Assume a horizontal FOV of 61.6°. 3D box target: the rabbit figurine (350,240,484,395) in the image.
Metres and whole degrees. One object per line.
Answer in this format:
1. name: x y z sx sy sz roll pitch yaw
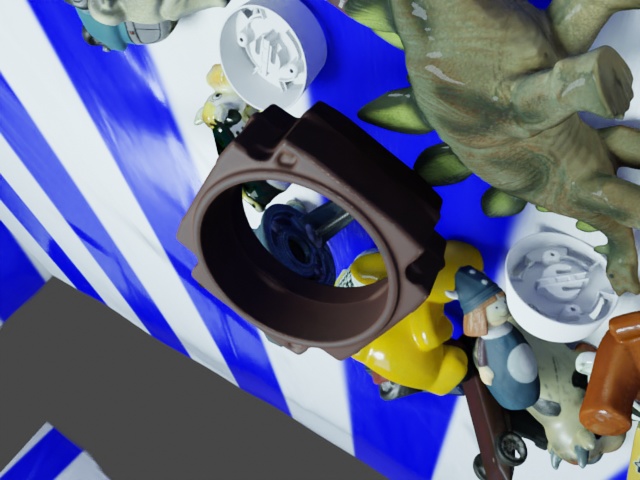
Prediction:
1. rabbit figurine: 0.109 0.068 0.615 0.162 0.173 0.122 26 -162 -24

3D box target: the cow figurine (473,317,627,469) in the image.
1. cow figurine: 0.263 0.171 0.616 0.195 0.127 0.085 38 156 5

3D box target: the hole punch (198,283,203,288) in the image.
1. hole punch: -0.152 0.056 0.972 0.116 0.092 0.142 21 173 -16

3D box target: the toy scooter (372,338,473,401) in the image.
1. toy scooter: 0.127 0.144 0.746 0.184 0.075 0.135 -40 62 52

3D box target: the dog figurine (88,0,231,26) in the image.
1. dog figurine: -0.126 -0.268 0.371 0.121 0.172 0.190 17 154 16

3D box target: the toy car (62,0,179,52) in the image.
1. toy car: -0.191 -0.250 0.545 0.103 0.109 0.161 19 162 -4

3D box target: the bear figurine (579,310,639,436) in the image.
1. bear figurine: 0.318 0.094 0.416 0.120 0.132 0.196 31 147 -9

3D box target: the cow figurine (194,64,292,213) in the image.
1. cow figurine: -0.094 -0.117 0.633 0.068 0.098 0.167 9 142 53

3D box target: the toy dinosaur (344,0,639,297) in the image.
1. toy dinosaur: 0.118 -0.108 0.371 0.199 0.105 0.470 0 139 51

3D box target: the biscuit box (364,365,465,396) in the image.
1. biscuit box: 0.155 0.202 0.863 0.062 0.059 0.203 45 151 -15

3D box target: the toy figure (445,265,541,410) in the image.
1. toy figure: 0.183 0.097 0.555 0.058 0.064 0.154 -17 100 36

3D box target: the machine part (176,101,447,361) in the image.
1. machine part: -0.011 0.002 0.470 0.201 0.087 0.201 39 132 -5

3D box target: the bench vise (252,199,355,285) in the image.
1. bench vise: -0.008 -0.010 0.647 0.240 0.224 0.129 -34 98 28

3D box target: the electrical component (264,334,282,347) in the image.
1. electrical component: -0.040 0.103 0.863 0.058 0.134 0.114 18 145 31

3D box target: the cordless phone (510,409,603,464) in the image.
1. cordless phone: 0.323 0.260 0.755 0.147 0.089 0.184 20 159 29

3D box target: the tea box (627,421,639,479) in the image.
1. tea box: 0.414 0.244 0.611 0.098 0.068 0.169 14 145 37

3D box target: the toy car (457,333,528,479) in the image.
1. toy car: 0.215 0.211 0.686 0.053 0.202 0.089 2 139 -11
